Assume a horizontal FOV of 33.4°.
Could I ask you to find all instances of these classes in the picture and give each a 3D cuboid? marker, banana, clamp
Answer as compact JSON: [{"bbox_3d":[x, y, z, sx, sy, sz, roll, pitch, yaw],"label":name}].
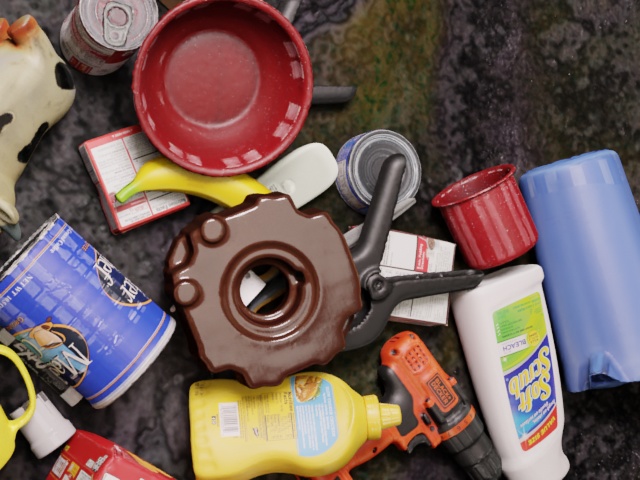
[{"bbox_3d":[-0.256,0.100,0.938,0.121,0.020,0.020,46,69,-13],"label":"marker"},{"bbox_3d":[-0.087,-0.034,0.982,0.197,0.037,0.069,21,87,-16],"label":"banana"},{"bbox_3d":[-0.055,-0.162,1.041,0.171,0.039,0.120,-29,95,-23],"label":"clamp"},{"bbox_3d":[0.058,0.044,1.029,0.210,0.036,0.164,-48,112,-11],"label":"clamp"}]

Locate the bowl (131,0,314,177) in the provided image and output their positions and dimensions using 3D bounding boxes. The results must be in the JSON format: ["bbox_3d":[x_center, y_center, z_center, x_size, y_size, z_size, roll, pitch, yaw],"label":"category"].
[{"bbox_3d":[-0.090,-0.140,0.951,0.162,0.055,0.162,-5,108,-16],"label":"bowl"}]

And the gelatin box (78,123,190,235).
[{"bbox_3d":[-0.171,-0.058,0.985,0.073,0.030,0.089,-23,95,-25],"label":"gelatin box"}]

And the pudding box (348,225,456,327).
[{"bbox_3d":[0.078,0.037,1.081,0.113,0.039,0.090,10,83,-19],"label":"pudding box"}]

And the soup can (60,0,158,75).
[{"bbox_3d":[-0.190,-0.189,0.949,0.068,0.102,0.068,2,84,-24],"label":"soup can"}]

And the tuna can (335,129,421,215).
[{"bbox_3d":[0.059,-0.069,1.085,0.086,0.034,0.086,2,84,-24],"label":"tuna can"}]

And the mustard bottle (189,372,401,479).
[{"bbox_3d":[-0.021,0.169,0.975,0.191,0.058,0.096,-5,55,-4],"label":"mustard bottle"}]

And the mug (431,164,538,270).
[{"bbox_3d":[0.178,-0.026,1.112,0.081,0.093,0.117,64,30,-12],"label":"mug"}]

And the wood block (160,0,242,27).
[{"bbox_3d":[-0.138,-0.288,0.988,0.206,0.091,0.090,41,71,-15],"label":"wood block"}]

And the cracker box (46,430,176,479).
[{"bbox_3d":[-0.118,0.243,0.906,0.213,0.164,0.072,32,75,-18],"label":"cracker box"}]

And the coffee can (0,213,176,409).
[{"bbox_3d":[-0.209,0.061,0.916,0.140,0.103,0.102,44,70,-14],"label":"coffee can"}]

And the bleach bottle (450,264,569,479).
[{"bbox_3d":[0.214,0.159,1.117,0.102,0.068,0.251,-19,95,-26],"label":"bleach bottle"}]

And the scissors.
[{"bbox_3d":[-0.007,0.001,1.036,0.096,0.016,0.201,44,83,-5],"label":"scissors"}]

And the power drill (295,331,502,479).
[{"bbox_3d":[0.077,0.212,1.055,0.187,0.057,0.184,-39,97,-25],"label":"power drill"}]

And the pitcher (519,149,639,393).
[{"bbox_3d":[0.299,0.031,1.140,0.145,0.149,0.243,-15,88,-9],"label":"pitcher"}]
